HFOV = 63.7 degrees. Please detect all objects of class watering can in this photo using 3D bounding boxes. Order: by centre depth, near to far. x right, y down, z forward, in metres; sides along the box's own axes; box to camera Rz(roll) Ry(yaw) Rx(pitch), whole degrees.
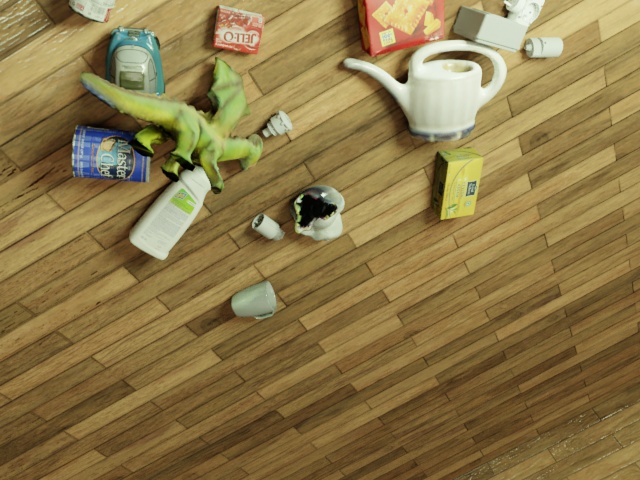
[{"bbox_3d":[0.227,-0.321,1.128,0.347,0.106,0.219,-4,128,2],"label":"watering can"}]

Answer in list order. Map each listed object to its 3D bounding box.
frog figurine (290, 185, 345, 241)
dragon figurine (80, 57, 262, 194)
[{"bbox_3d":[0.004,-0.063,1.249,0.137,0.124,0.158,-47,160,8],"label":"frog figurine"},{"bbox_3d":[-0.238,-0.246,0.997,0.403,0.122,0.246,51,58,-48],"label":"dragon figurine"}]
